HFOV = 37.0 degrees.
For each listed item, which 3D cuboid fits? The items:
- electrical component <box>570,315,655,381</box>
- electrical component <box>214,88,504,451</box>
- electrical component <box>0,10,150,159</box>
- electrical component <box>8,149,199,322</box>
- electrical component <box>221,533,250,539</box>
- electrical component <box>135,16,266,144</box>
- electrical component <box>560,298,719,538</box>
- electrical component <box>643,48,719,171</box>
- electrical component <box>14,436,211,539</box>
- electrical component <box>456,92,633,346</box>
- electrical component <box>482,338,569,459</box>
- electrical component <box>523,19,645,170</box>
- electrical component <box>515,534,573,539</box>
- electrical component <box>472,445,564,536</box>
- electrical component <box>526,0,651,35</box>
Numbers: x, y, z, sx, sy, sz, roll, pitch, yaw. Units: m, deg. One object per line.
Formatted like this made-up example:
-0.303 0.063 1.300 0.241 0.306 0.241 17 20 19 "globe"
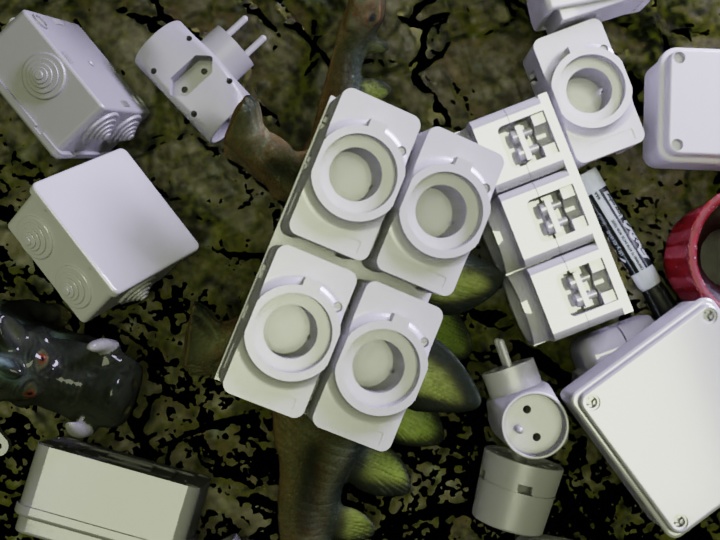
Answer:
0.183 0.085 0.734 0.059 0.053 0.095 -20 88 -1 "electrical component"
0.000 0.000 0.635 0.105 0.060 0.186 23 87 -11 "electrical component"
-0.196 -0.123 0.720 0.048 0.100 0.099 -40 88 11 "electrical component"
-0.172 -0.023 0.717 0.048 0.100 0.099 -39 88 37 "electrical component"
-0.089 0.212 0.709 0.050 0.089 0.055 -31 88 -2 "electrical component"
-0.101 -0.142 0.747 0.079 0.043 0.077 -43 88 -2 "electrical component"
0.202 0.091 0.677 0.109 0.056 0.108 -36 88 -2 "electrical component"
0.258 -0.109 0.741 0.113 0.057 0.078 2 88 0 "electrical component"
-0.163 0.155 0.717 0.113 0.078 0.057 16 85 0 "electrical component"
0.116 -0.031 0.721 0.062 0.089 0.150 -21 88 -1 "electrical component"
0.106 0.083 0.722 0.043 0.077 0.079 -19 88 -1 "electrical component"
0.154 -0.120 0.742 0.050 0.055 0.089 -21 88 -1 "electrical component"
0.124 0.229 0.725 0.054 0.059 0.095 10 87 0 "electrical component"
0.106 0.150 0.731 0.055 0.055 0.047 15 91 0 "electrical component"
0.165 -0.202 0.742 0.096 0.061 0.061 -11 88 -1 "electrical component"
